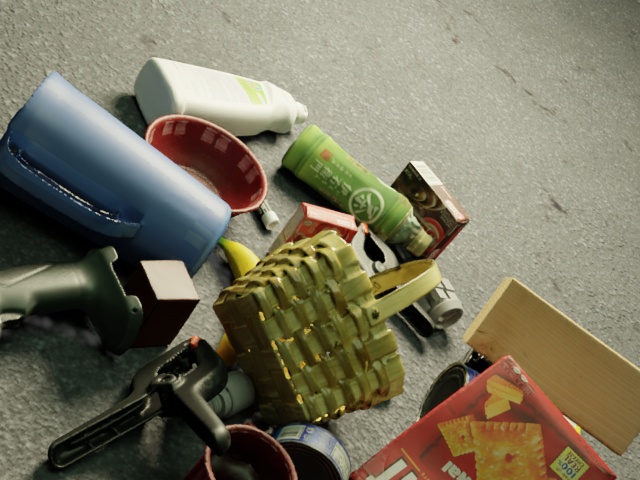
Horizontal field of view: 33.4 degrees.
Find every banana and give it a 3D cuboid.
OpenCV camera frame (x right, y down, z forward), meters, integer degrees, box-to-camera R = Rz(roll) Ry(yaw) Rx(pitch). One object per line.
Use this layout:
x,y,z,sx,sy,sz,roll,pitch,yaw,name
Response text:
-0.086,0.067,1.172,0.069,0.037,0.198,0,41,-10,banana

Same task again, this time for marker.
-0.084,-0.064,1.335,0.020,0.020,0.121,-1,50,-42,marker

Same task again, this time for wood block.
0.270,0.139,1.194,0.206,0.091,0.090,36,1,4,wood block

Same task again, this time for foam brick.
-0.165,0.063,1.067,0.051,0.078,0.053,0,49,-40,foam brick

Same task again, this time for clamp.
-0.149,0.147,0.983,0.164,0.036,0.210,-9,19,7,clamp
0.064,0.049,1.320,0.120,0.039,0.171,10,41,-43,clamp

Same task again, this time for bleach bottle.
-0.115,-0.174,1.398,0.250,0.068,0.103,3,48,-42,bleach bottle

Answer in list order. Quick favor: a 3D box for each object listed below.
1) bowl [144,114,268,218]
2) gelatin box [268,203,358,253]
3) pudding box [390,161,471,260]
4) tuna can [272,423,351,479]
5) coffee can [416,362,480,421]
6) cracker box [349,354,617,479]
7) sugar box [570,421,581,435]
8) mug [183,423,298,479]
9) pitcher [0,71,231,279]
-0.144,-0.074,1.262,0.162,0.055,0.162,23,37,-19,bowl
-0.008,0.001,1.265,0.073,0.089,0.030,16,40,-29,gelatin box
0.138,-0.037,1.438,0.039,0.090,0.113,-5,52,-46,pudding box
-0.014,0.217,1.017,0.086,0.086,0.033,37,34,-1,tuna can
0.191,0.212,1.189,0.140,0.103,0.102,29,36,-12,coffee can
0.156,0.240,1.058,0.213,0.072,0.164,-34,71,-15,cracker box
0.276,0.185,1.327,0.093,0.048,0.176,37,23,-2,sugar box
-0.079,0.218,0.962,0.093,0.082,0.117,26,37,-17,mug
-0.219,-0.051,1.108,0.242,0.145,0.149,34,62,-10,pitcher
